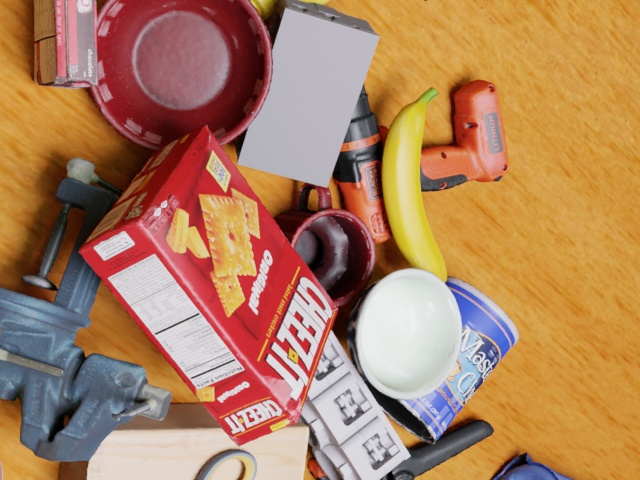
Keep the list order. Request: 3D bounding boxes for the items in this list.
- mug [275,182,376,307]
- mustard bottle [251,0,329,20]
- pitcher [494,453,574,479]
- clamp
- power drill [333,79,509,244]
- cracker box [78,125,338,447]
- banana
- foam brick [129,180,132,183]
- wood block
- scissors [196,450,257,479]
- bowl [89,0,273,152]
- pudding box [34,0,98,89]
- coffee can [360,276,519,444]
[{"bbox_3d":[-0.007,0.001,1.022,0.093,0.082,0.117,-7,99,-27],"label":"mug"},{"bbox_3d":[-0.015,-0.270,1.000,0.191,0.058,0.096,-47,112,-15],"label":"mustard bottle"},{"bbox_3d":[0.301,0.352,1.196,0.242,0.145,0.149,25,90,-31],"label":"pitcher"},{"bbox_3d":[0.088,0.247,1.125,0.209,0.036,0.164,23,85,-25],"label":"clamp"},{"bbox_3d":[0.095,-0.105,1.079,0.187,0.057,0.184,-18,108,-22],"label":"power drill"},{"bbox_3d":[-0.080,0.034,0.883,0.213,0.072,0.164,54,29,-19],"label":"cracker box"},{"bbox_3d":[0.092,-0.046,1.034,0.069,0.037,0.198,-8,104,-22],"label":"banana"},{"bbox_3d":[-0.132,-0.024,0.971,0.052,0.051,0.078,-22,105,-24],"label":"foam brick"},{"bbox_3d":[-0.126,0.204,0.979,0.205,0.091,0.090,4,95,-28],"label":"wood block"},{"bbox_3d":[-0.129,0.235,0.920,0.201,0.016,0.096,-1,96,-27],"label":"scissors"},{"bbox_3d":[-0.122,-0.157,0.941,0.162,0.055,0.162,-1,101,-4],"label":"bowl"},{"bbox_3d":[-0.210,-0.171,0.878,0.039,0.114,0.090,-2,97,-24],"label":"pudding box"},{"bbox_3d":[0.120,0.122,1.091,0.140,0.103,0.102,-48,114,-15],"label":"coffee can"}]
